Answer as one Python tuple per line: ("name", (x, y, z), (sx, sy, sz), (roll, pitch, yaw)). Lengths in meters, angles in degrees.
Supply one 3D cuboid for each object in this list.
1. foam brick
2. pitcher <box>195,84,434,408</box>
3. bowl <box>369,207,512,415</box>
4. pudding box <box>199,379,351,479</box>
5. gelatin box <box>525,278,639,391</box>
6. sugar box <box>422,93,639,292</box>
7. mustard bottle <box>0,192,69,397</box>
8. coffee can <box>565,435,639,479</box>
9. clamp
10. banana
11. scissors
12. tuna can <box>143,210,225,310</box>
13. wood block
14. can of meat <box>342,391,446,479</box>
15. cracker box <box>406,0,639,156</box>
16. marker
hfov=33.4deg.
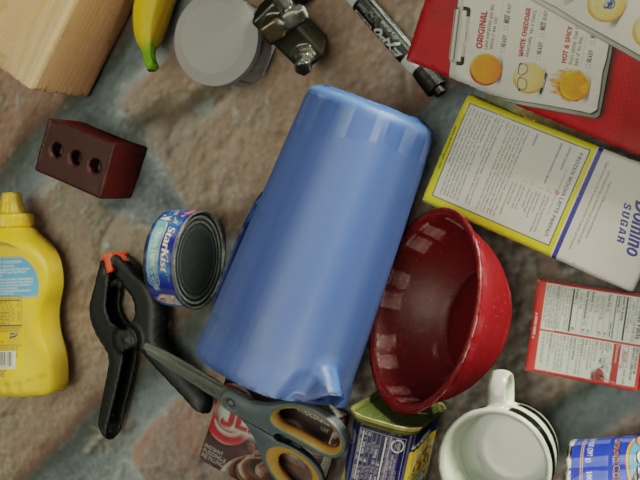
("foam brick", (-0.210, -0.074, 0.981), (0.078, 0.051, 0.053), (22, 100, 21))
("pitcher", (-0.006, 0.001, 0.865), (0.149, 0.145, 0.243), (22, 97, 8))
("bowl", (0.100, 0.059, 0.827), (0.055, 0.162, 0.162), (14, 100, -23))
("pudding box", (-0.040, 0.170, 0.925), (0.114, 0.039, 0.090), (22, 100, 21))
("gelatin box", (0.208, 0.072, 0.822), (0.089, 0.030, 0.073), (8, 94, 22))
("sugar box", (0.178, -0.038, 0.822), (0.176, 0.048, 0.093), (25, 102, 16))
("mustard bottle", (-0.290, 0.050, 1.015), (0.096, 0.058, 0.191), (-1, 92, 22))
("coffee can", (0.257, 0.189, 0.766), (0.140, 0.102, 0.103), (-9, 88, 23))
("clamp", (-0.176, 0.099, 0.980), (0.120, 0.039, 0.171), (-26, 78, 16))
("banana", (-0.121, -0.247, 0.939), (0.070, 0.037, 0.198), (35, 107, 33))
("scissors", (-0.066, 0.154, 0.895), (0.202, 0.016, 0.096), (13, 114, 26))
("tuna can", (-0.118, 0.016, 0.927), (0.034, 0.086, 0.086), (5, 94, 24))
("wood block", (-0.218, -0.242, 0.957), (0.090, 0.090, 0.206), (35, 104, 17))
("can of meat", (0.056, 0.172, 0.852), (0.057, 0.102, 0.084), (14, 99, 21))
("cracker box", (0.191, -0.171, 0.765), (0.214, 0.072, 0.164), (25, 120, 13))
("marker", (0.062, -0.164, 0.880), (0.020, 0.020, 0.121), (-43, 76, 18))
